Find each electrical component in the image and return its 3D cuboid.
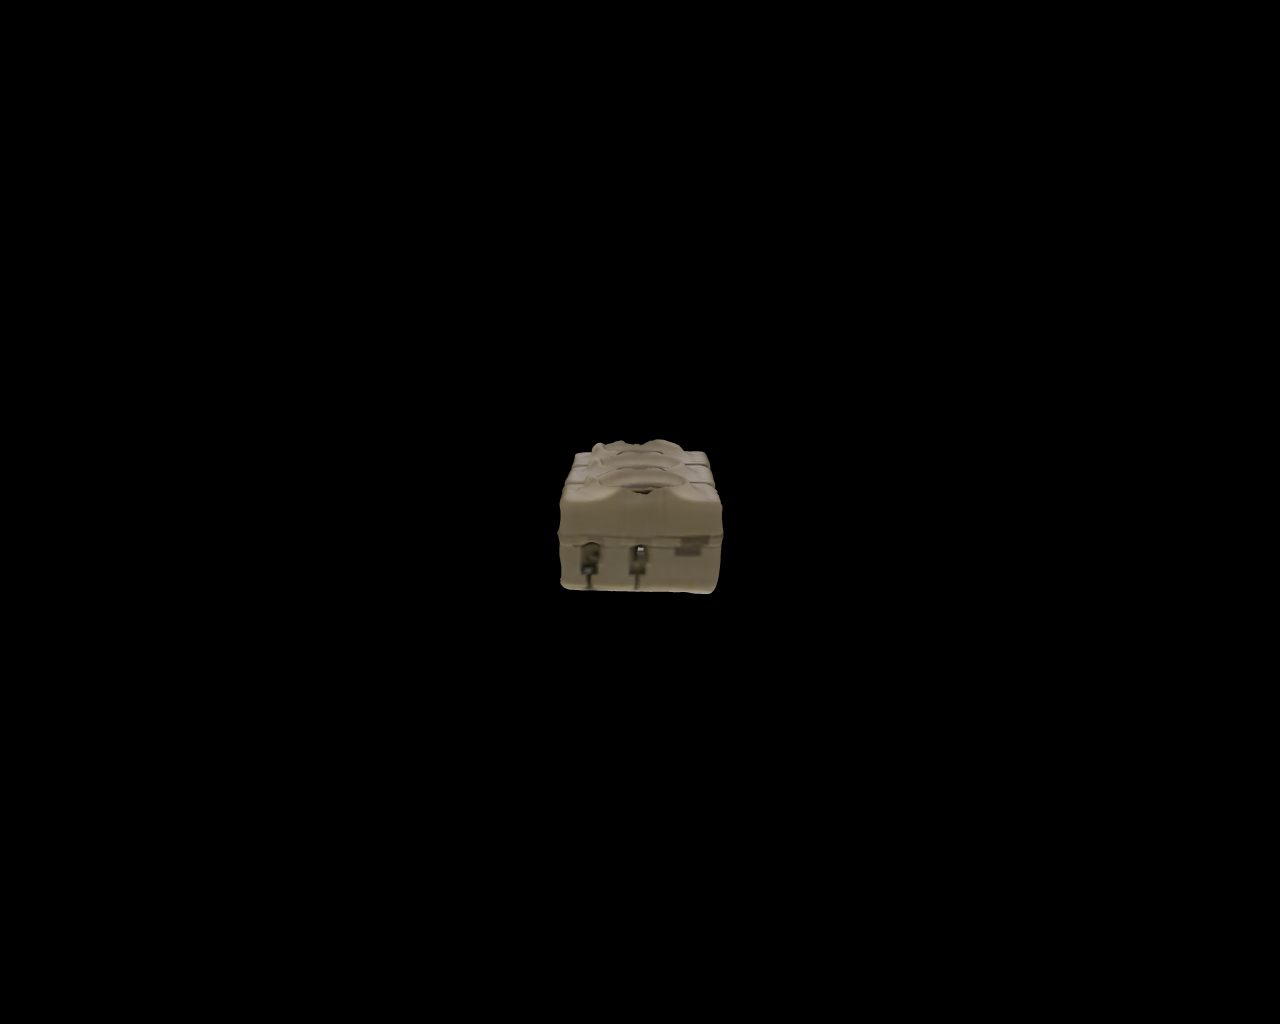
[{"bbox_3d":[0.001,-0.003,0.650,0.089,0.061,0.150,0,13,0],"label":"electrical component"}]
